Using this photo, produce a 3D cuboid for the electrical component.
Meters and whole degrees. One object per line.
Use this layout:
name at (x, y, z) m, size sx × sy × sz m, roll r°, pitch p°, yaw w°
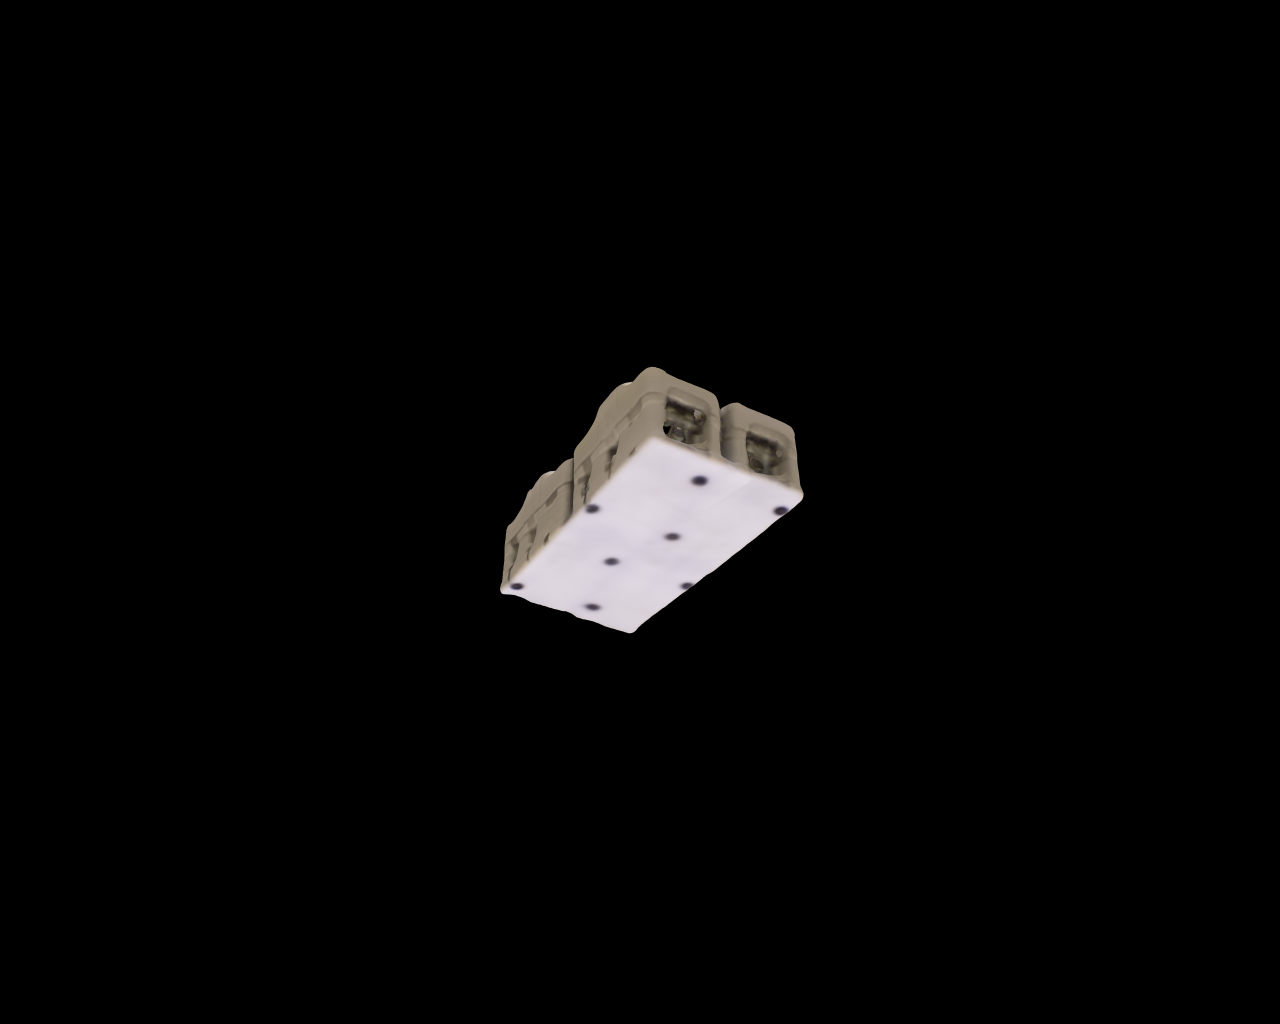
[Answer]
electrical component at (0.001, -0.003, 0.650) m, size 0.105 × 0.060 × 0.186 m, roll 20°, pitch -40°, yaw -25°
